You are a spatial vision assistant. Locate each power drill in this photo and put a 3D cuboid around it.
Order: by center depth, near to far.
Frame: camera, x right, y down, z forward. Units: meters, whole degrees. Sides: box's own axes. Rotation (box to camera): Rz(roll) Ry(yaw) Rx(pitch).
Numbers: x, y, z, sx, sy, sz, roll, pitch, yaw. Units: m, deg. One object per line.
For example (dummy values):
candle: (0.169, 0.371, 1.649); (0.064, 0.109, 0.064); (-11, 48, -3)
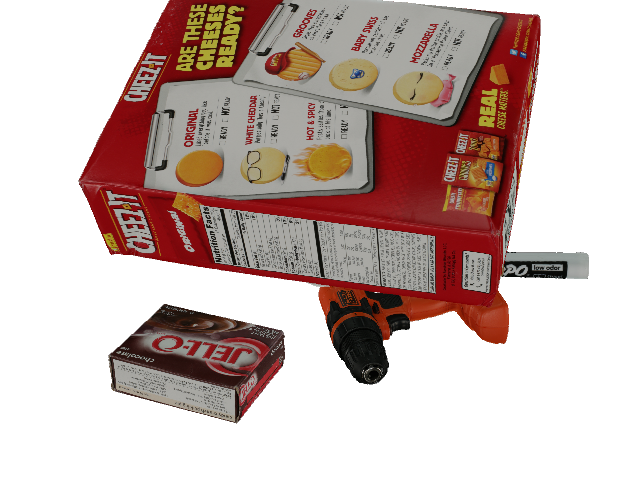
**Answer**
power drill: (0.100, 0.085, 1.136); (0.187, 0.057, 0.184); (-5, 28, -10)

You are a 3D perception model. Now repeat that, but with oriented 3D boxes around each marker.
marker: (0.130, 0.017, 0.766); (0.121, 0.020, 0.020); (1, 0, 6)

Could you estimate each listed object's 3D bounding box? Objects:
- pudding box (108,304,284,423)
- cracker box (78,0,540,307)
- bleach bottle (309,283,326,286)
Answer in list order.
pudding box: (-0.096, 0.095, 0.843); (0.114, 0.039, 0.090); (9, 26, 19)
cracker box: (0.002, -0.057, 0.581); (0.214, 0.164, 0.072); (7, -38, 13)
bleach bottle: (0.024, -0.086, 1.004); (0.102, 0.251, 0.068); (-10, 24, -22)
